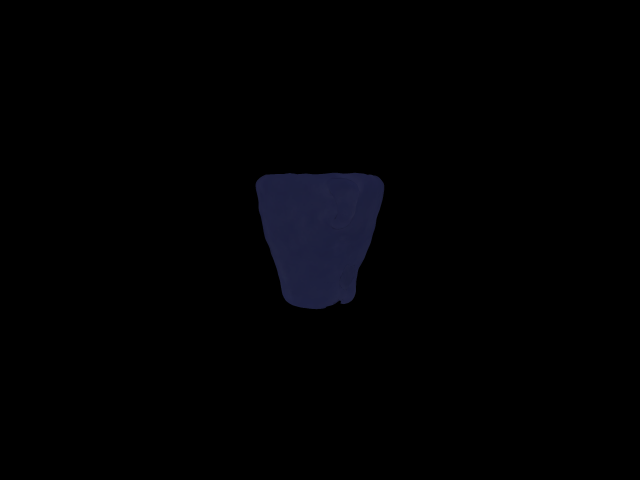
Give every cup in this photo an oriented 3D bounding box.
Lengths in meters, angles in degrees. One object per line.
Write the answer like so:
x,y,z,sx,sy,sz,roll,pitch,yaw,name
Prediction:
0.004,0.001,0.400,0.092,0.095,0.117,-1,5,-15,cup
